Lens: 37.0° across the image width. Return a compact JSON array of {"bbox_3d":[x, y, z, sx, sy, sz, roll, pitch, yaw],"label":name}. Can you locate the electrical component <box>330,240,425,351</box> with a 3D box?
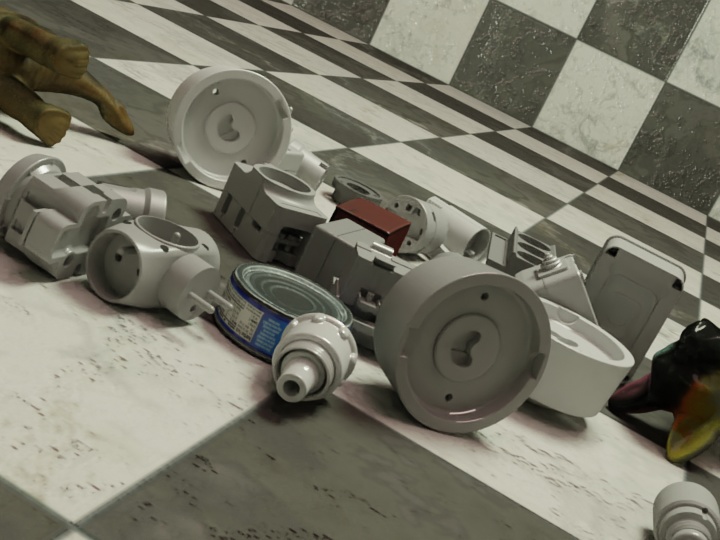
[{"bbox_3d":[0.041,0.031,0.768,0.121,0.063,0.078,24,15,-8],"label":"electrical component"}]

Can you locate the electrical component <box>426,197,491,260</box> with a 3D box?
[{"bbox_3d":[0.092,-0.044,1.124,0.081,0.043,0.043,36,19,32],"label":"electrical component"}]

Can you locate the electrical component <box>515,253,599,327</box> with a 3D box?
[{"bbox_3d":[0.162,0.033,0.890,0.061,0.061,0.096,-73,142,-74],"label":"electrical component"}]

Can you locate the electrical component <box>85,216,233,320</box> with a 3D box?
[{"bbox_3d":[-0.112,0.004,0.653,0.079,0.044,0.077,32,17,23],"label":"electrical component"}]

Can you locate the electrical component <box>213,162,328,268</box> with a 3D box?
[{"bbox_3d":[-0.071,-0.048,0.862,0.050,0.055,0.089,13,20,-38],"label":"electrical component"}]

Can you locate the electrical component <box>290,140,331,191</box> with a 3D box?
[{"bbox_3d":[-0.058,-0.105,1.099,0.046,0.040,0.040,33,16,3],"label":"electrical component"}]

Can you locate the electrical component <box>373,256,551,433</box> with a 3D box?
[{"bbox_3d":[0.061,0.043,0.690,0.108,0.108,0.060,18,12,-26],"label":"electrical component"}]

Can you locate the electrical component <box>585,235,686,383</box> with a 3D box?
[{"bbox_3d":[0.234,0.034,0.967,0.078,0.113,0.057,28,19,9],"label":"electrical component"}]

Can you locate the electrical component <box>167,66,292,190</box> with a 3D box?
[{"bbox_3d":[-0.122,-0.132,0.969,0.108,0.108,0.060,17,12,-28],"label":"electrical component"}]

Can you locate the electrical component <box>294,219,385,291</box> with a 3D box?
[{"bbox_3d":[0.000,0.000,0.834,0.077,0.047,0.066,30,16,14],"label":"electrical component"}]

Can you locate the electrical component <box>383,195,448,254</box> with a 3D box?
[{"bbox_3d":[0.053,-0.042,1.040,0.055,0.055,0.047,35,14,30],"label":"electrical component"}]

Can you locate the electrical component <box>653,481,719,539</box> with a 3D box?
[{"bbox_3d":[0.197,0.157,0.648,0.040,0.040,0.078,28,16,8],"label":"electrical component"}]

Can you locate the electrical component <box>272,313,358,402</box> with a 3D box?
[{"bbox_3d":[-0.030,0.055,0.619,0.048,0.048,0.062,27,22,4],"label":"electrical component"}]

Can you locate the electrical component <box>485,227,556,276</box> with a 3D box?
[{"bbox_3d":[0.152,0.007,1.017,0.079,0.063,0.121,26,16,2],"label":"electrical component"}]

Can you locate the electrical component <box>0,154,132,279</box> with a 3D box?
[{"bbox_3d":[-0.182,-0.033,0.644,0.057,0.058,0.078,32,17,12],"label":"electrical component"}]

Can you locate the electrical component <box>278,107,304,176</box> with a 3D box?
[{"bbox_3d":[-0.090,-0.129,1.056,0.066,0.076,0.047,33,17,23],"label":"electrical component"}]

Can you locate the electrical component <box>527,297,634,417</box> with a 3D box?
[{"bbox_3d":[0.144,0.069,0.811,0.108,0.060,0.108,24,16,-7],"label":"electrical component"}]

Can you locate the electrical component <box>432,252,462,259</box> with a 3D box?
[{"bbox_3d":[0.078,0.004,0.949,0.043,0.043,0.062,23,15,-10],"label":"electrical component"}]

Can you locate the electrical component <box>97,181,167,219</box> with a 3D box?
[{"bbox_3d":[-0.159,-0.039,0.732,0.046,0.040,0.040,12,20,-22],"label":"electrical component"}]
